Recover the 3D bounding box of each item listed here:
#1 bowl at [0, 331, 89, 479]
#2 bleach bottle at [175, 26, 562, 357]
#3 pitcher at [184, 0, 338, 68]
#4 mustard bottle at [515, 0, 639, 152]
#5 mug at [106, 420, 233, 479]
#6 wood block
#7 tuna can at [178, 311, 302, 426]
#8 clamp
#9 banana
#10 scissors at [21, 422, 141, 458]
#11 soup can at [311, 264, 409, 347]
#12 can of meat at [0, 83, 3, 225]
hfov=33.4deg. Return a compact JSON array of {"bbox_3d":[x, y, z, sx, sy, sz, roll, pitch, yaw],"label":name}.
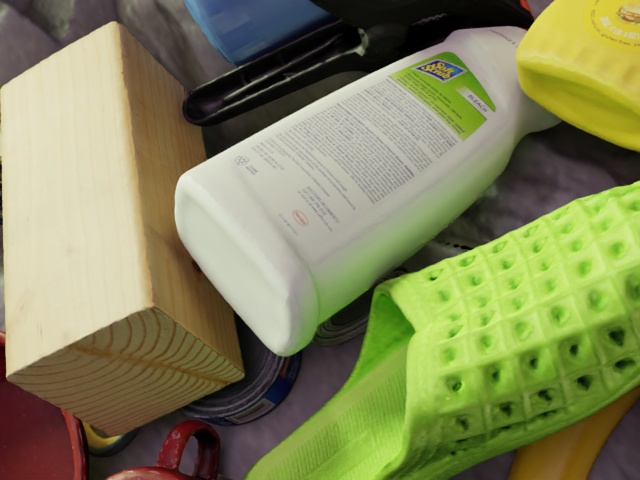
[{"bbox_3d":[-0.190,0.127,0.612,0.162,0.055,0.162,-1,87,20],"label":"bowl"},{"bbox_3d":[0.052,-0.046,0.562,0.250,0.068,0.103,-31,66,-26],"label":"bleach bottle"},{"bbox_3d":[0.027,-0.211,0.646,0.243,0.149,0.145,-29,80,10],"label":"pitcher"},{"bbox_3d":[0.188,-0.138,0.542,0.096,0.058,0.191,29,75,29],"label":"mustard bottle"},{"bbox_3d":[-0.076,0.153,0.564,0.093,0.081,0.117,8,74,20],"label":"mug"},{"bbox_3d":[-0.115,-0.011,0.601,0.090,0.090,0.206,-26,51,15],"label":"wood block"},{"bbox_3d":[-0.054,0.063,0.616,0.086,0.033,0.086,-6,69,16],"label":"tuna can"},{"bbox_3d":[0.023,-0.118,0.612,0.209,0.165,0.036,-5,66,-26],"label":"clamp"},{"bbox_3d":[0.124,0.136,0.529,0.070,0.037,0.197,16,77,25],"label":"banana"},{"bbox_3d":[-0.108,0.046,0.649,0.096,0.016,0.201,39,87,24],"label":"scissors"},{"bbox_3d":[-0.004,0.001,0.603,0.068,0.068,0.102,-37,65,2],"label":"soup can"},{"bbox_3d":[-0.213,-0.062,0.684,0.057,0.084,0.102,-32,65,5],"label":"can of meat"}]
